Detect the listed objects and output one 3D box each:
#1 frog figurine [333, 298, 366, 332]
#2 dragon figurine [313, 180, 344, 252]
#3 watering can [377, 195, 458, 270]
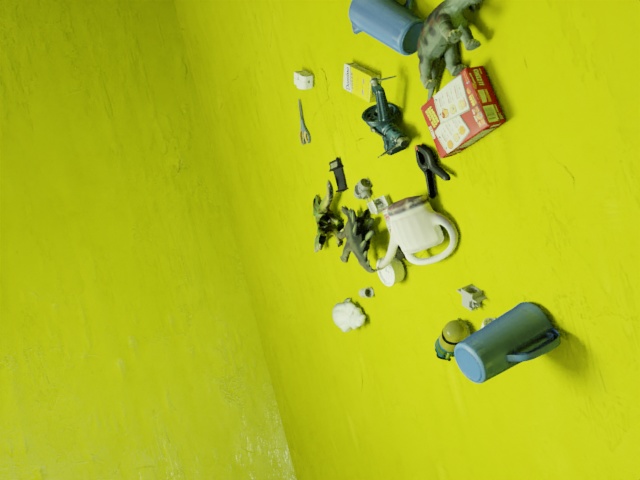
[{"bbox_3d":[0.124,0.333,2.198,0.161,0.122,0.136,-133,56,-63],"label":"frog figurine"},{"bbox_3d":[0.007,-0.112,2.231,0.247,0.122,0.402,-129,35,-55],"label":"dragon figurine"},{"bbox_3d":[0.280,-0.019,1.659,0.344,0.105,0.224,-20,92,45],"label":"watering can"}]
